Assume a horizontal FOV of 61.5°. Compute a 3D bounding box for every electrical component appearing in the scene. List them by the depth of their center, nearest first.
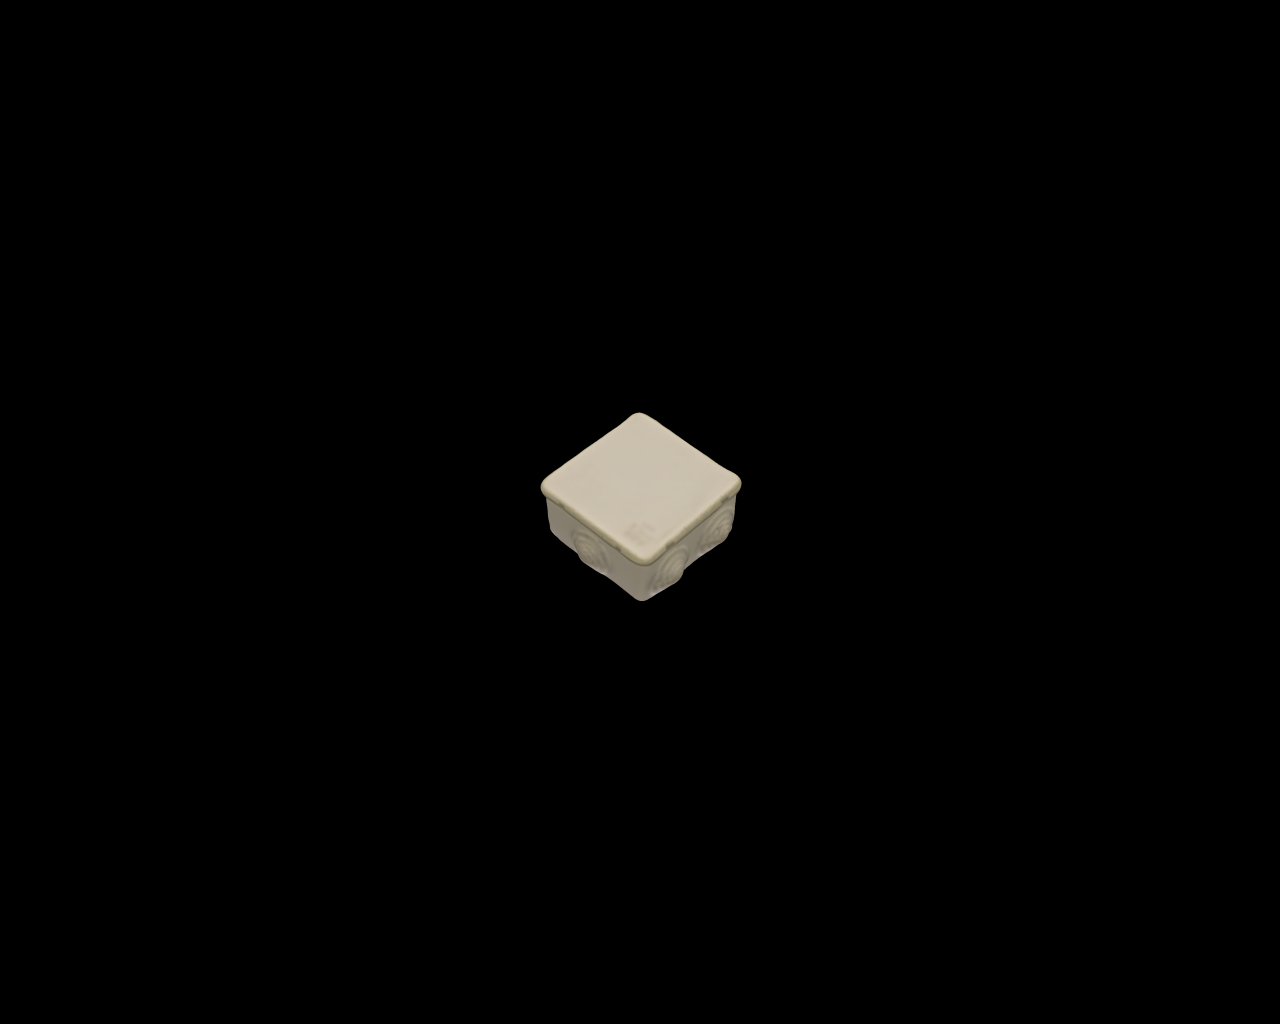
[{"bbox_3d":[0.001,-0.003,0.650,0.100,0.048,0.100,36,58,27],"label":"electrical component"}]
